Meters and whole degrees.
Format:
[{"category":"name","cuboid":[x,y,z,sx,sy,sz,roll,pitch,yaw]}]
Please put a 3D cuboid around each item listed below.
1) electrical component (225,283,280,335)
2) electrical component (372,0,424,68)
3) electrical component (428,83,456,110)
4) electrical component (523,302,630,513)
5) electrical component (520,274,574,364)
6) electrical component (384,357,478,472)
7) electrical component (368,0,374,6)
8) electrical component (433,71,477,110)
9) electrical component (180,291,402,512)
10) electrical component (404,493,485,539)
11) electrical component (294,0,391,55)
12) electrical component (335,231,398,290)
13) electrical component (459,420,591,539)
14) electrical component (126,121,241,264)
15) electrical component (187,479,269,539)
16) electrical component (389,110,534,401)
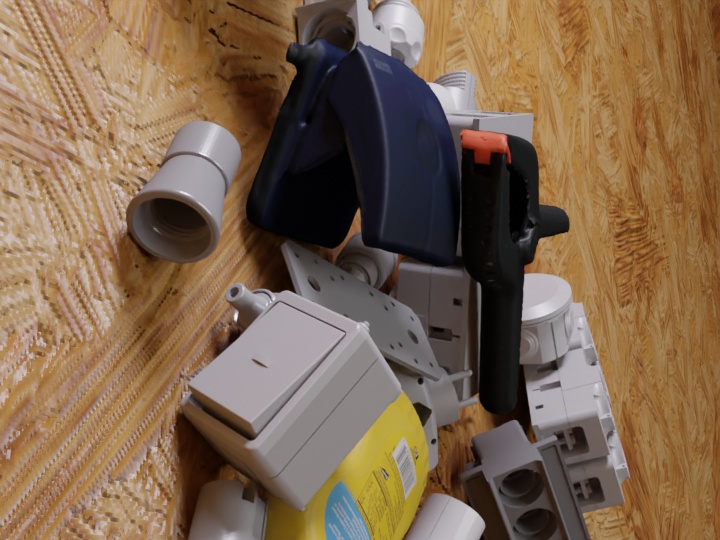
[{"category":"electrical component","cuboid":[-0.049,0.027,0.565,0.061,0.035,0.035,47,43,-46]},{"category":"electrical component","cuboid":[0.025,-0.172,0.763,0.043,0.043,0.062,52,37,-47]},{"category":"electrical component","cuboid":[0.039,-0.115,0.776,0.055,0.045,0.045,-10,92,-64]},{"category":"electrical component","cuboid":[0.185,0.110,0.939,0.186,0.060,0.105,-85,156,-59]},{"category":"electrical component","cuboid":[0.140,0.040,0.901,0.080,0.080,0.051,-55,137,-55]},{"category":"electrical component","cuboid":[0.037,0.085,0.685,0.043,0.079,0.077,-158,-126,-72]},{"category":"electrical component","cuboid":[0.008,-0.212,0.743,0.040,0.040,0.078,55,37,-44]},{"category":"electrical component","cuboid":[0.069,-0.121,0.841,0.043,0.043,0.081,51,39,-47]},{"category":"electrical component","cuboid":[-0.030,0.055,0.522,0.096,0.062,0.061,-48,133,-19]},{"category":"electrical component","cuboid":[0.044,0.191,0.697,0.081,0.043,0.043,-56,135,-29]},{"category":"electrical component","cuboid":[-0.008,-0.141,0.688,0.064,0.042,0.081,12,73,-67]},{"category":"electrical component","cuboid":[0.000,0.000,0.674,0.061,0.035,0.035,-53,130,-53]},{"category":"electrical component","cuboid":[0.129,0.184,0.848,0.063,0.079,0.121,-112,180,-62]},{"category":"electrical component","cuboid":[-0.080,-0.040,0.513,0.065,0.044,0.044,-76,147,-46]},{"category":"electrical component","cuboid":[-0.063,0.127,0.504,0.040,0.040,0.046,57,29,-42]},{"category":"electrical component","cuboid":[0.069,-0.015,0.746,0.105,0.060,0.186,-19,114,-61]}]
